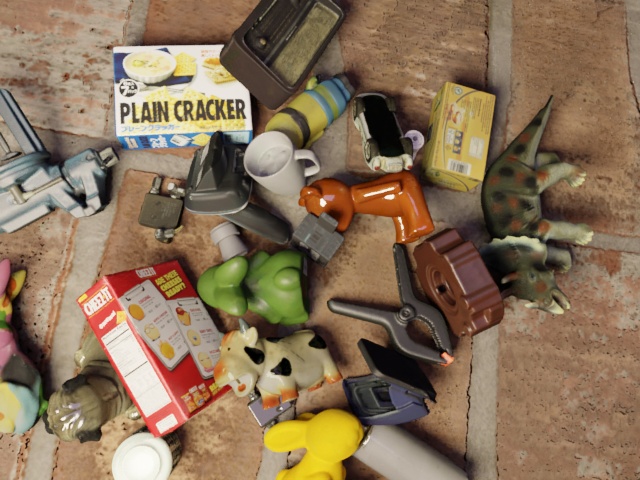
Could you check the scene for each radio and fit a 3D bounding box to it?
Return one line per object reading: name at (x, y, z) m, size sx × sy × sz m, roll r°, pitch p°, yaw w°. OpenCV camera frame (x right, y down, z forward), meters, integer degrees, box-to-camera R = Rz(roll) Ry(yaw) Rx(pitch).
radio at (-0.061, -0.342, 0.902) m, size 0.131 × 0.073 × 0.229 m, roll 38°, pitch 58°, yaw -18°

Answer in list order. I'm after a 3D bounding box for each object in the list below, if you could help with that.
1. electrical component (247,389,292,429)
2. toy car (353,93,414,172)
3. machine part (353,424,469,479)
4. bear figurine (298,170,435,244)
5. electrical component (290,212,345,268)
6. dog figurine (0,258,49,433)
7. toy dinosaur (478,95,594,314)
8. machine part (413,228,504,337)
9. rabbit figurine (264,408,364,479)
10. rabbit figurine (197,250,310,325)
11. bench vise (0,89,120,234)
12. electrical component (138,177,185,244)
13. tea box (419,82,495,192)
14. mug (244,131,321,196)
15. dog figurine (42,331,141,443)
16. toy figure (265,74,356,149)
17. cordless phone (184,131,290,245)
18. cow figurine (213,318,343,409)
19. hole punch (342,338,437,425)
electrical component at (-0.075, 0.252, 0.827) m, size 0.063 × 0.021 × 0.094 m, roll -31°, pitch 83°, yaw -15°
toy car at (0.102, -0.181, 0.903) m, size 0.073 × 0.056 × 0.202 m, roll -3°, pitch 49°, yaw -8°
machine part at (0.133, 0.334, 0.812) m, size 0.243 × 0.079 × 0.079 m, roll 33°, pitch 74°, yaw -1°
bear figurine at (0.068, -0.047, 0.870) m, size 0.196 × 0.120 × 0.132 m, roll -13°, pitch 83°, yaw -10°
electrical component at (-0.002, -0.003, 0.848) m, size 0.075 × 0.119 × 0.048 m, roll 36°, pitch 76°, yaw -2°
dog figurine at (-0.451, 0.141, 0.754) m, size 0.192 × 0.108 × 0.219 m, roll 17°, pitch 72°, yaw -4°
toy dinosaur at (0.344, -0.062, 0.922) m, size 0.192 × 0.131 × 0.405 m, roll 0°, pitch 71°, yaw -9°
machine part at (0.210, 0.068, 0.840) m, size 0.056 × 0.179 × 0.179 m, roll -24°, pitch 82°, yaw -10°
rabbit figurine at (0.006, 0.310, 0.766) m, size 0.163 × 0.122 × 0.173 m, roll 31°, pitch 111°, yaw 38°
rabbit figurine at (-0.107, 0.076, 0.811) m, size 0.170 × 0.159 × 0.121 m, roll -4°, pitch 87°, yaw 6°
bench vise at (-0.432, -0.127, 0.801) m, size 0.224 × 0.129 × 0.240 m, roll -28°, pitch 101°, yaw 5°
electrical component at (-0.247, -0.047, 0.858) m, size 0.078 × 0.045 × 0.102 m, roll 19°, pitch 75°, yaw -5°
tea box at (0.244, -0.182, 0.953) m, size 0.098 × 0.068 × 0.169 m, roll 16°, pitch 74°, yaw -6°
mug at (-0.050, -0.116, 0.855) m, size 0.110 × 0.107 × 0.081 m, roll -10°, pitch 69°, yaw 16°
dog figurine at (-0.294, 0.175, 0.725) m, size 0.121 × 0.190 × 0.172 m, roll -3°, pitch 76°, yaw -10°
toy figure at (-0.018, -0.216, 0.910) m, size 0.180 × 0.089 × 0.082 m, roll -41°, pitch 79°, yaw -12°
cordless phone at (-0.121, -0.077, 0.872) m, size 0.184 × 0.088 × 0.147 m, roll 30°, pitch 34°, yaw -27°
cow figurine at (-0.067, 0.174, 0.781) m, size 0.195 × 0.085 × 0.127 m, roll -4°, pitch 65°, yaw -46°
hole punch at (0.101, 0.222, 0.811) m, size 0.116 × 0.142 × 0.092 m, roll 22°, pitch 99°, yaw -15°
